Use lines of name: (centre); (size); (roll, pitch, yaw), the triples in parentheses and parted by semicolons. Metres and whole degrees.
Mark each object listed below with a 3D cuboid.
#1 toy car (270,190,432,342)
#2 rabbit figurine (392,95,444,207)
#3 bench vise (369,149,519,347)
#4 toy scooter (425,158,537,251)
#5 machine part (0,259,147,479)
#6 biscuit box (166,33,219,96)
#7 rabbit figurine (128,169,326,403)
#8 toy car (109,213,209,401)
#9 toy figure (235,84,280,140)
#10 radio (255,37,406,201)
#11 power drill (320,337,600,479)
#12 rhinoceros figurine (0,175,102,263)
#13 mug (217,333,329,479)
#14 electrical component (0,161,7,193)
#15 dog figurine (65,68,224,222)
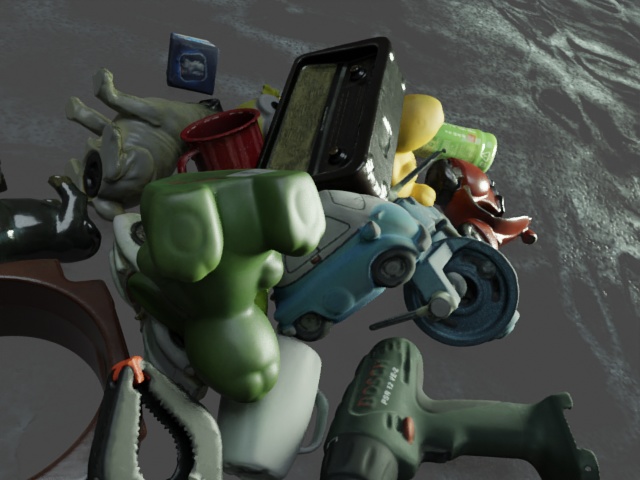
toy car: (0.009, 0.009, 0.484); (0.103, 0.162, 0.109); (53, 7, -14)
rabbit figurine: (0.088, -0.121, 0.704); (0.162, 0.173, 0.122); (12, 48, -17)
bench vise: (0.127, 0.027, 0.576); (0.223, 0.129, 0.240); (60, 19, 4)
toy scooter: (0.229, -0.040, 0.751); (0.135, 0.075, 0.184); (4, 49, -18)
machine part: (-0.245, 0.120, 0.394); (0.201, 0.087, 0.201); (-11, 52, -29)
biscuit box: (-0.180, -0.246, 0.743); (0.059, 0.062, 0.203); (7, 20, -18)
rabbit figurine: (-0.084, 0.037, 0.401); (0.121, 0.170, 0.159); (-17, 17, -41)
toy car: (-0.151, 0.059, 0.499); (0.056, 0.073, 0.202); (-9, 51, -33)
toy figure: (-0.044, -0.142, 0.727); (0.082, 0.089, 0.180); (54, 29, 18)
radio: (0.017, -0.124, 0.603); (0.131, 0.073, 0.229); (-5, 53, 26)
power drill: (0.108, 0.178, 0.445); (0.207, 0.085, 0.232); (2, 26, 9)
rhinoceros figurine: (-0.305, 0.000, 0.494); (0.190, 0.073, 0.112); (-12, 76, -42)
mug: (-0.040, 0.151, 0.461); (0.109, 0.081, 0.107); (43, 43, -31)
electrical component: (-0.373, -0.059, 0.547); (0.102, 0.045, 0.078); (-22, 60, -36)
dog figurine: (-0.184, -0.098, 0.639); (0.190, 0.121, 0.172); (6, 82, -46)
